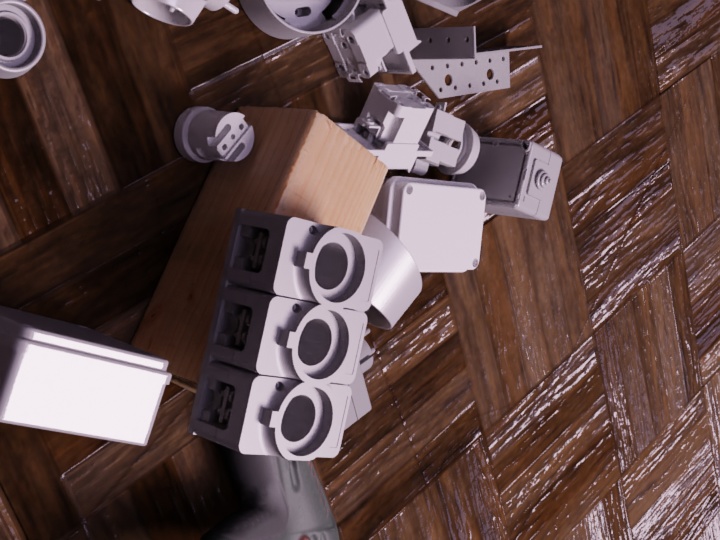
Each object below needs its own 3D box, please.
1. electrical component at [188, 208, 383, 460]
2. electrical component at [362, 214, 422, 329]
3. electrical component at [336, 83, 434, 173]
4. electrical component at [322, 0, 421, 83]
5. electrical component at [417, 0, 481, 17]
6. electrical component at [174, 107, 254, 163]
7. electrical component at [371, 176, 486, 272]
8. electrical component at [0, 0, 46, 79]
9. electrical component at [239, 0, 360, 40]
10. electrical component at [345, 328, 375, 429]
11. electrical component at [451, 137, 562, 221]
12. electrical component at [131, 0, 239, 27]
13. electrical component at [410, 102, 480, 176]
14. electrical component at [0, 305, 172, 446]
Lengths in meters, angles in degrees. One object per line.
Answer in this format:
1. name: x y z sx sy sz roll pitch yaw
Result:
1. electrical component: -0.045 0.043 0.706 0.089 0.062 0.150 13 89 -46
2. electrical component: 0.000 0.000 0.848 0.099 0.099 0.064 44 73 -40
3. electrical component: 0.024 -0.116 0.871 0.081 0.042 0.063 -6 130 -45
4. electrical component: 0.007 -0.186 0.859 0.064 0.042 0.081 -43 124 -27
5. electrical component: 0.052 -0.259 0.872 0.121 0.079 0.063 9 69 -46
6. electrical component: -0.103 -0.095 0.762 0.040 0.046 0.040 -10 105 -43
7. electrical component: 0.050 -0.039 0.917 0.113 0.057 0.078 0 97 -45
8. electrical component: -0.217 -0.137 0.633 0.066 0.055 0.048 -29 117 -38
9. electrical component: -0.046 -0.222 0.800 0.099 0.064 0.099 -8 105 -30
10. electrical component: -0.015 0.074 0.881 0.076 0.047 0.083 -33 119 -38
11. electrical component: 0.137 -0.081 0.968 0.061 0.096 0.061 17 86 -46
12. electrical component: -0.109 -0.203 0.737 0.079 0.044 0.077 24 80 -44
13. electrical component: 0.070 -0.110 0.934 0.055 0.048 0.066 15 86 -38
14. electrical component: -0.192 0.062 0.659 0.109 0.109 0.056 21 85 -45
